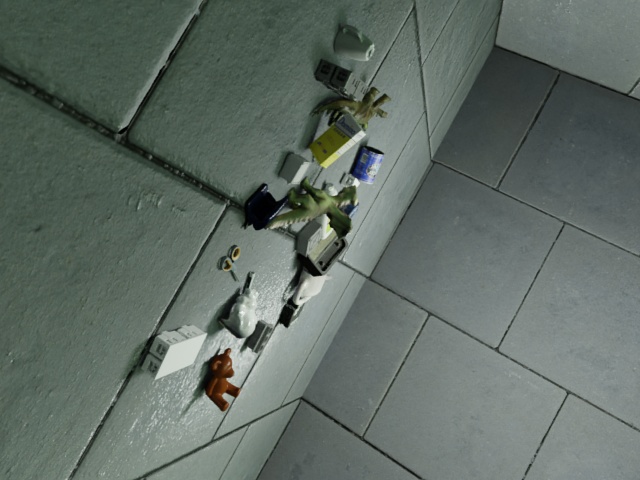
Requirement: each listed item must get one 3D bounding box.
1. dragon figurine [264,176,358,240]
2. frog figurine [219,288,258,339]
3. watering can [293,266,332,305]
[{"bbox_3d":[0.005,-0.090,1.785,0.418,0.244,0.119,-49,164,-42],"label":"dragon figurine"},{"bbox_3d":[-0.255,0.253,1.763,0.160,0.124,0.135,-46,141,-11],"label":"frog figurine"},{"bbox_3d":[-0.016,0.163,2.344,0.353,0.105,0.220,-35,148,-54],"label":"watering can"}]
